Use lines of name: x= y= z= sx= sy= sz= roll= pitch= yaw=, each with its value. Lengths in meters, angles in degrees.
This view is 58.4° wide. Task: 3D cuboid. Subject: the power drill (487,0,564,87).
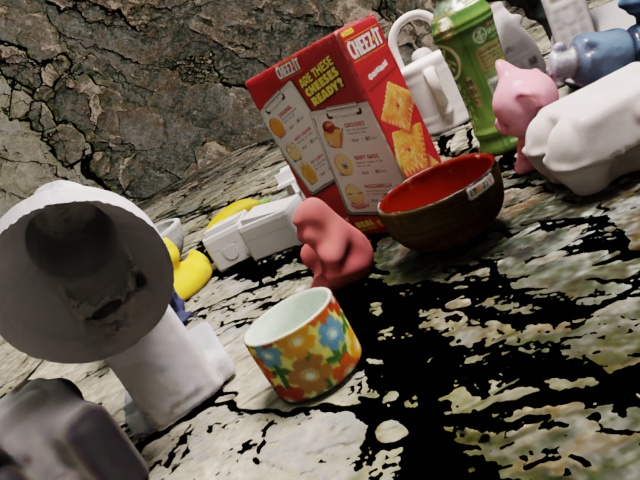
power drill: x=0.322 y=-0.330 z=0.838 sx=0.229 sy=0.209 sz=0.075 roll=-26 pitch=16 yaw=6

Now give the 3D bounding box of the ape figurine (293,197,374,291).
ape figurine: x=0.005 y=0.002 z=0.551 sx=0.076 sy=0.092 sz=0.077 roll=-27 pitch=16 yaw=3

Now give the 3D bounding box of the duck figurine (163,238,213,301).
duck figurine: x=-0.206 y=0.036 z=0.802 sx=0.077 sy=0.086 sz=0.105 roll=-16 pitch=20 yaw=36

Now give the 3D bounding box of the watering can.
watering can: x=0.178 y=-0.282 z=0.952 sx=0.101 sy=0.194 sz=0.172 roll=-30 pitch=16 yaw=-6

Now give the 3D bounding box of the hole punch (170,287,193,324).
hole punch: x=-0.224 y=0.077 z=0.697 sx=0.109 sy=0.091 sz=0.101 roll=-31 pitch=16 yaw=-8

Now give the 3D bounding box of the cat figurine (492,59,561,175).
cat figurine: x=0.216 y=-0.136 z=0.581 sx=0.067 sy=0.118 sz=0.128 roll=-14 pitch=21 yaw=39

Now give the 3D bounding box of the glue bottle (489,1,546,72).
glue bottle: x=0.302 y=-0.326 z=0.923 sx=0.078 sy=0.173 sz=0.037 roll=-27 pitch=16 yaw=4

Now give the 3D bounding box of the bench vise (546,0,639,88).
bench vise: x=0.313 y=-0.232 z=0.534 sx=0.207 sy=0.220 sz=0.121 roll=-31 pitch=17 yaw=-10

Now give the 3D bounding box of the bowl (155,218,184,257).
bowl: x=-0.295 y=0.034 z=0.976 sx=0.167 sy=0.075 sz=0.167 roll=-26 pitch=16 yaw=8

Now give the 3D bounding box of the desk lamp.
desk lamp: x=-0.167 y=0.050 z=0.465 sx=0.118 sy=0.214 sz=0.202 roll=-32 pitch=17 yaw=-14

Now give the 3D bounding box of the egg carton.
egg carton: x=0.256 y=-0.099 z=0.490 sx=0.150 sy=0.069 sz=0.107 roll=-27 pitch=16 yaw=5

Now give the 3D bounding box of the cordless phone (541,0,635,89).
cordless phone: x=0.362 y=-0.305 z=0.740 sx=0.147 sy=0.185 sz=0.094 roll=-18 pitch=19 yaw=30

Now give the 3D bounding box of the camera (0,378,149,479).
camera: x=-0.218 y=0.169 z=0.390 sx=0.142 sy=0.101 sz=0.137 roll=-16 pitch=20 yaw=36
